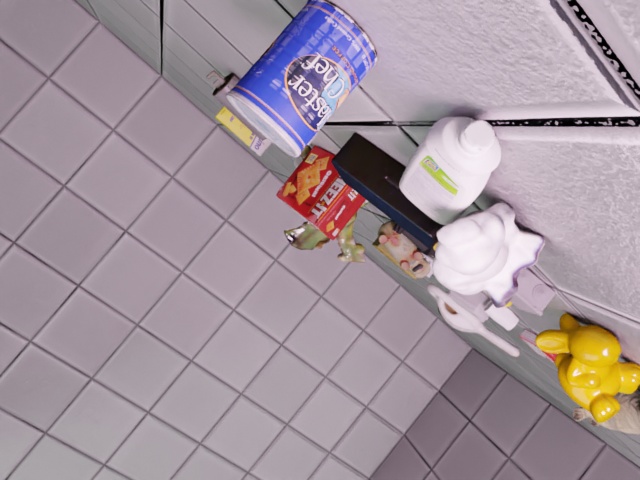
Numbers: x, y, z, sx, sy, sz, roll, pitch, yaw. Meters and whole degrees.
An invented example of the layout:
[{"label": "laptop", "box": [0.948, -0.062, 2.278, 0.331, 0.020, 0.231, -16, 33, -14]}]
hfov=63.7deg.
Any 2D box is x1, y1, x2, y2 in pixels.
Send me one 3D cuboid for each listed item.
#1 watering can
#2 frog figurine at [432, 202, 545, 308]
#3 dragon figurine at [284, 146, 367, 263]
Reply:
[{"label": "watering can", "box": [0.492, 0.265, 1.693, 0.351, 0.104, 0.222, 40, 179, 21]}, {"label": "frog figurine", "box": [0.197, 0.008, 0.675, 0.158, 0.135, 0.125, 20, -142, -32]}, {"label": "dragon figurine", "box": [0.004, -0.071, 1.417, 0.405, 0.242, 0.124, 39, -178, -29]}]
